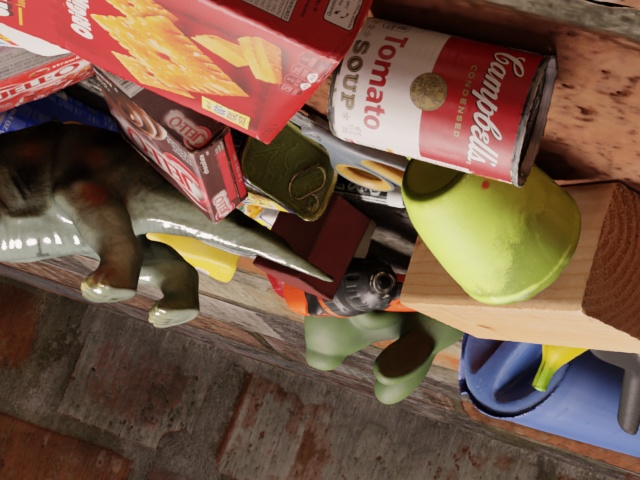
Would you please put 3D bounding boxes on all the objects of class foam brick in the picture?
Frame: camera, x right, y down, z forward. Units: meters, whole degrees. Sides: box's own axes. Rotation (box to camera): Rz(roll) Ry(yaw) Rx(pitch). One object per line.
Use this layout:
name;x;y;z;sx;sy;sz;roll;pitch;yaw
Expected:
foam brick;-0.006;0.001;0.856;0.053;0.078;0.051;19;168;40

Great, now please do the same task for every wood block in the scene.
wood block;0.159;0.022;0.770;0.090;0.090;0.206;25;167;-26

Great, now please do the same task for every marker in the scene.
marker;0.041;-0.039;0.853;0.121;0.020;0.020;13;166;31

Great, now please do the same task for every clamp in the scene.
clamp;0.293;0.086;0.887;0.165;0.036;0.209;-22;131;25

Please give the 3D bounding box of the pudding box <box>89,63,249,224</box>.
pudding box;-0.102;-0.075;0.736;0.114;0.039;0.090;44;162;25

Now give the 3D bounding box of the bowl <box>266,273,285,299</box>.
bowl;-0.001;0.048;1.230;0.162;0.055;0.162;19;168;4

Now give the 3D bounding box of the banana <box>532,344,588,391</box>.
banana;0.254;0.064;0.815;0.198;0.069;0.037;-10;-158;1

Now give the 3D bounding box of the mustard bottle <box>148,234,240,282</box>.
mustard bottle;-0.187;-0.009;1.262;0.191;0.058;0.096;21;173;-7

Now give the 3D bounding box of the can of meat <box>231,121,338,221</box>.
can of meat;-0.050;-0.060;0.817;0.084;0.057;0.102;12;166;41

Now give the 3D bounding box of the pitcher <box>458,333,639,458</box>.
pitcher;0.268;0.132;1.035;0.242;0.145;0.149;24;180;-36

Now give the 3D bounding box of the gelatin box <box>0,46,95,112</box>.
gelatin box;-0.197;-0.119;0.729;0.030;0.089;0.073;65;163;0

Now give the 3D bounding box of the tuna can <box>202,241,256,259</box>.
tuna can;-0.101;-0.011;1.174;0.086;0.033;0.086;19;168;4

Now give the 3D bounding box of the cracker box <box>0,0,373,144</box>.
cracker box;-0.093;-0.132;0.524;0.213;0.072;0.164;23;168;-11

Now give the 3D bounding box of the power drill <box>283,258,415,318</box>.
power drill;0.079;0.044;0.947;0.187;0.057;0.185;5;175;-22

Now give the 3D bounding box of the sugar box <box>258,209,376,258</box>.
sugar box;-0.046;-0.025;0.995;0.176;0.048;0.093;12;166;36

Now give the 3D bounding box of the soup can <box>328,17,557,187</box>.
soup can;0.063;-0.073;0.550;0.102;0.068;0.068;16;168;17

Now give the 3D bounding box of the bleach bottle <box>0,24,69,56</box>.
bleach bottle;-0.232;-0.160;0.652;0.251;0.068;0.102;13;167;20

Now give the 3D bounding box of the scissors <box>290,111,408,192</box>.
scissors;-0.003;-0.074;0.774;0.201;0.016;0.096;24;168;-18

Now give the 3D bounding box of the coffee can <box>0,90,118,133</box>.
coffee can;-0.234;-0.079;0.914;0.140;0.103;0.103;28;166;-33
